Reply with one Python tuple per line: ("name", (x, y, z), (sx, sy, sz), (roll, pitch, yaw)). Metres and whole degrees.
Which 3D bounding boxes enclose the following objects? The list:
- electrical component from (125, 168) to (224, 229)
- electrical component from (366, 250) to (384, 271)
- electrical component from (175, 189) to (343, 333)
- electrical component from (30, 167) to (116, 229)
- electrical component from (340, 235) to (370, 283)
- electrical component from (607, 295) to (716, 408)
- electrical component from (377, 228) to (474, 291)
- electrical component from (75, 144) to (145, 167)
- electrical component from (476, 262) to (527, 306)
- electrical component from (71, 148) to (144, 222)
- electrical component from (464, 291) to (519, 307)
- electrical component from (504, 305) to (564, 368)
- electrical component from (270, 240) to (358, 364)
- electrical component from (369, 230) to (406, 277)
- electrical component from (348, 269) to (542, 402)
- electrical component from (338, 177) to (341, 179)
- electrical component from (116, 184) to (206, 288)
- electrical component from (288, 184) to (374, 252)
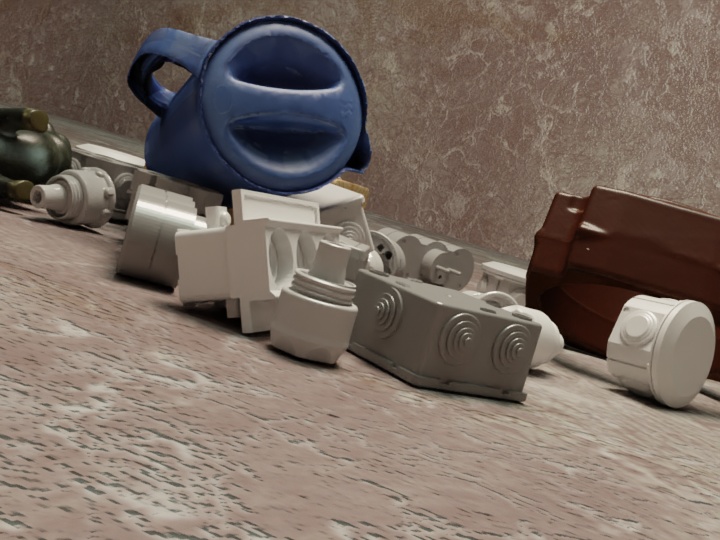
("electrical component", (-0.146, -0.041, 0.821), (0.078, 0.057, 0.058), (20, 6, 33))
("electrical component", (0.000, 0.000, 0.923), (0.043, 0.043, 0.062), (18, 4, 19))
("electrical component", (-0.058, -0.003, 0.648), (0.063, 0.078, 0.121), (-5, -2, 18))
("electrical component", (-0.222, -0.055, 0.822), (0.048, 0.048, 0.062), (19, 13, 32))
("electrical component", (-0.032, -0.003, 0.748), (0.096, 0.061, 0.062), (17, 5, 3))
("electrical component", (0.227, 0.059, 0.806), (0.080, 0.080, 0.051), (11, 2, -44))
("electrical component", (0.080, -0.006, 1.193), (0.138, 0.052, 0.074), (12, 7, -43))
("electrical component", (-0.259, -0.097, 1.111), (0.080, 0.051, 0.080), (16, 5, -1))
("electrical component", (0.161, 0.024, 1.128), (0.080, 0.051, 0.080), (16, 5, -1))
("electrical component", (-0.233, -0.076, 0.954), (0.080, 0.051, 0.080), (16, 5, -2))
("electrical component", (0.097, 0.036, 0.858), (0.044, 0.044, 0.065), (15, 0, -14))
("electrical component", (0.123, 0.050, 0.774), (0.062, 0.043, 0.043), (14, 6, -45))
("electrical component", (-0.021, 0.016, 0.574), (0.043, 0.062, 0.043), (16, 5, -2))
("electrical component", (0.013, -0.007, 0.979), (0.055, 0.055, 0.047), (18, 2, 15))
("electrical component", (0.046, 0.037, 0.636), (0.100, 0.048, 0.100), (13, 6, -36))
("electrical component", (-0.064, -0.075, 1.249), (0.064, 0.099, 0.099), (24, 7, 17))
("electrical component", (-0.118, -0.020, 0.714), (0.074, 0.052, 0.138), (15, 5, -12))
("electrical component", (-0.045, -0.029, 0.871), (0.100, 0.048, 0.100), (-22, 18, -17))
